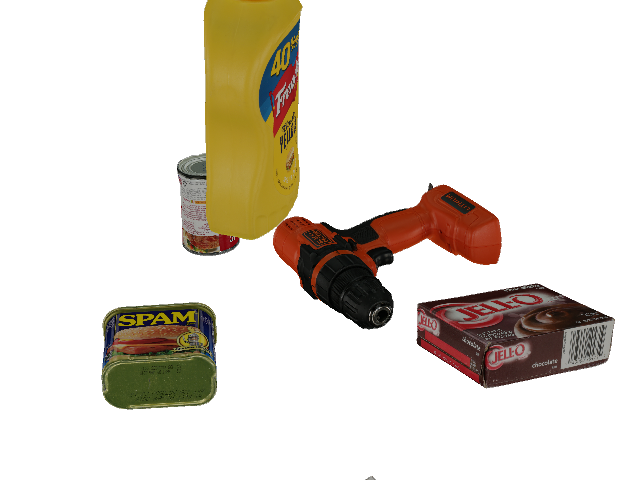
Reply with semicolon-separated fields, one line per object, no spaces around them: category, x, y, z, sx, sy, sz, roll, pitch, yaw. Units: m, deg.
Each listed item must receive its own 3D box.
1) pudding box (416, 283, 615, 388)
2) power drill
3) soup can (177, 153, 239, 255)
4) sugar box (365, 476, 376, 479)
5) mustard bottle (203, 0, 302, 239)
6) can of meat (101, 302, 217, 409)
pudding box;0.139;0.066;0.772;0.113;0.039;0.090;-5;18;-26
power drill;0.070;0.011;0.985;0.187;0.057;0.185;-14;30;-23
soup can;-0.131;-0.043;1.243;0.068;0.102;0.068;-1;28;0
sugar box;0.088;0.261;0.803;0.048;0.093;0.176;-33;36;-28
mustard bottle;-0.043;-0.102;0.679;0.058;0.192;0.096;12;37;13
can of meat;-0.140;0.101;0.932;0.102;0.057;0.084;-3;28;-6
